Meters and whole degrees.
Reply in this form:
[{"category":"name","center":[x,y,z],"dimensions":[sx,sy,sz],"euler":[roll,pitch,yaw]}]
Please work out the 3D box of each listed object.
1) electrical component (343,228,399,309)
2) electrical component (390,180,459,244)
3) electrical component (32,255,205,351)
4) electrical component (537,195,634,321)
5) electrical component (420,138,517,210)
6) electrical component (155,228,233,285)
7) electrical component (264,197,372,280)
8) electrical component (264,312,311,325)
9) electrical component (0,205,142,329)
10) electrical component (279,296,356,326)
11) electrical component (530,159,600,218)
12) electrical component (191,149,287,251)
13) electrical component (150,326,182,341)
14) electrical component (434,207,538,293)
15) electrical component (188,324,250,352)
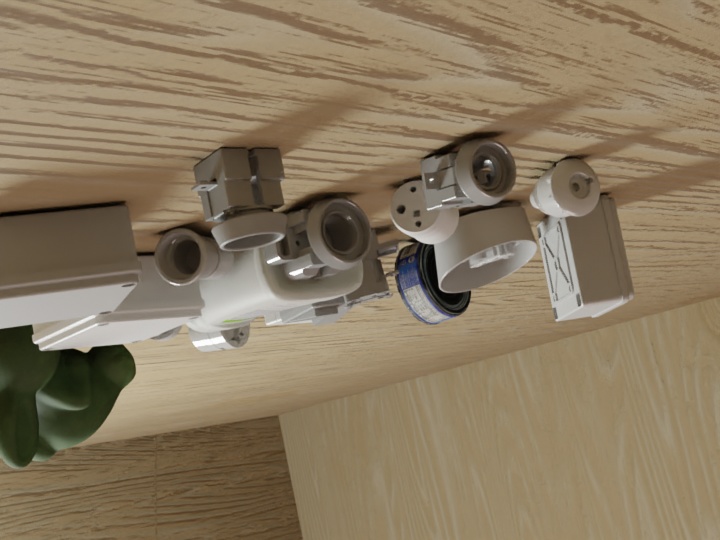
[{"category":"electrical component","center":[0.000,0.000,0.999],"dimensions":[0.081,0.063,0.042],"euler":[-15,169,0]},{"category":"electrical component","center":[0.051,-0.046,0.854],"dimensions":[0.045,0.045,0.055],"euler":[-15,170,16]},{"category":"electrical component","center":[-0.208,0.027,0.915],"dimensions":[0.109,0.056,0.109],"euler":[-2,166,-46]},{"category":"electrical component","center":[0.226,-0.010,1.093],"dimensions":[0.056,0.108,0.108],"euler":[-8,170,-6]},{"category":"electrical component","center":[0.079,-0.067,0.770],"dimensions":[0.066,0.048,0.055],"euler":[-7,176,-31]},{"category":"electrical component","center":[-0.128,-0.010,0.854],"dimensions":[0.044,0.044,0.065],"euler":[-15,175,17]},{"category":"electrical component","center":[-0.028,-0.025,0.845],"dimensions":[0.078,0.058,0.057],"euler":[-4,170,-39]},{"category":"electrical component","center":[-0.074,0.035,1.158],"dimensions":[0.083,0.047,0.076],"euler":[-1,167,-45]},{"category":"electrical component","center":[-0.218,-0.001,0.746],"dimensions":[0.109,0.056,0.109],"euler":[-8,169,-25]},{"category":"electrical component","center":[-0.038,0.019,1.065],"dimensions":[0.062,0.061,0.096],"euler":[-7,169,-29]},{"category":"electrical component","center":[0.166,-0.064,0.897],"dimensions":[0.048,0.048,0.062],"euler":[-8,177,-24]},{"category":"electrical component","center":[-0.073,-0.044,0.679],"dimensions":[0.066,0.055,0.048],"euler":[-4,168,-38]},{"category":"electrical component","center":[-0.203,0.047,1.073],"dimensions":[0.045,0.045,0.055],"euler":[-13,171,2]},{"category":"electrical component","center":[0.117,-0.021,1.019],"dimensions":[0.099,0.064,0.099],"euler":[-12,170,-2]},{"category":"electrical component","center":[-0.157,0.063,1.194],"dimensions":[0.047,0.055,0.055],"euler":[-13,171,31]}]
